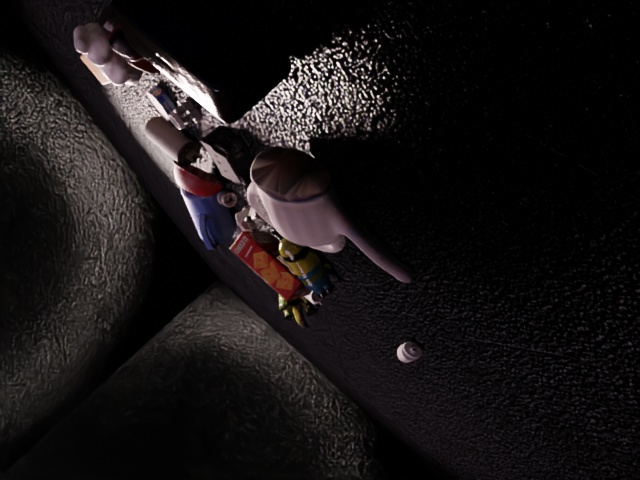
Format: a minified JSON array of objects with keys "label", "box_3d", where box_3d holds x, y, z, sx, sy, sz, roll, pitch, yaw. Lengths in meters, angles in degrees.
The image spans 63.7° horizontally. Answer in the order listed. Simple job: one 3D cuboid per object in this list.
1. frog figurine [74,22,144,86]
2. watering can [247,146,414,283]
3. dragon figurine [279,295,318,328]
[{"label":"frog figurine","box_3d":[-0.448,-0.389,1.085,0.121,0.162,0.137,-22,98,34]},{"label":"watering can","box_3d":[0.003,-0.045,0.902,0.350,0.106,0.219,22,151,27]},{"label":"dragon figurine","box_3d":[-0.117,0.151,1.736,0.246,0.123,0.402,59,168,24]}]
